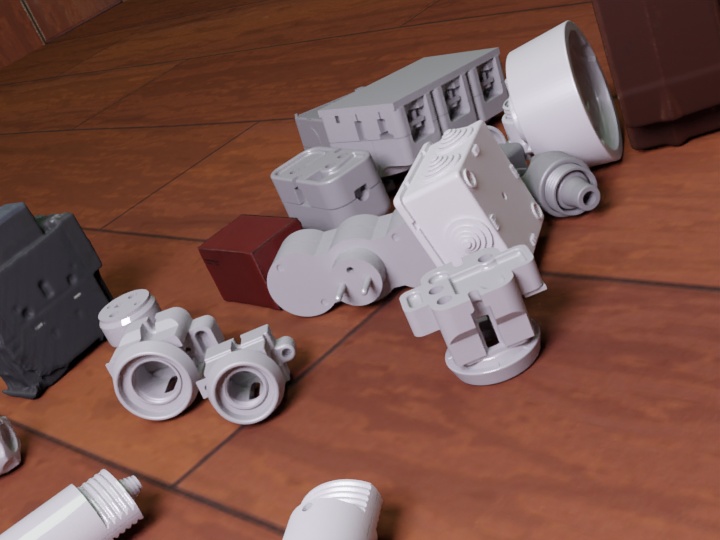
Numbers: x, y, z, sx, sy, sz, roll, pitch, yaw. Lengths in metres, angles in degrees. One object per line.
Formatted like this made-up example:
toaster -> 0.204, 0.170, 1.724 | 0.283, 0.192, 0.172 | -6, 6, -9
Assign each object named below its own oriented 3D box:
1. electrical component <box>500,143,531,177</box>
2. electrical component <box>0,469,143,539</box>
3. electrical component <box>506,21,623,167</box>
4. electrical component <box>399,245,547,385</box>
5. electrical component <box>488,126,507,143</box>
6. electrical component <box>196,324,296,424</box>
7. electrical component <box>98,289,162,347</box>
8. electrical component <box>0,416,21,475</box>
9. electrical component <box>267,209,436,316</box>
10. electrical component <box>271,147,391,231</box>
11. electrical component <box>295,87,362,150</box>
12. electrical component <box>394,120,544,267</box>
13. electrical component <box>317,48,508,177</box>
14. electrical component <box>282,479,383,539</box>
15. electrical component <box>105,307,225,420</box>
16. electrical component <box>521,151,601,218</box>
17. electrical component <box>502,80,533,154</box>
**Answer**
electrical component -> 0.093, -0.064, 0.802 | 0.081, 0.042, 0.064 | 6, 34, 47
electrical component -> -0.158, 0.144, 0.604 | 0.081, 0.043, 0.043 | -35, 26, -24
electrical component -> 0.146, -0.122, 0.796 | 0.060, 0.108, 0.108 | -19, 24, 26
electrical component -> 0.070, 0.028, 0.614 | 0.078, 0.057, 0.058 | -23, 24, 3
electrical component -> 0.091, -0.097, 0.874 | 0.040, 0.040, 0.046 | -33, 20, -18
electrical component -> -0.072, 0.067, 0.680 | 0.066, 0.048, 0.055 | -22, 17, 3
electrical component -> -0.160, 0.048, 0.787 | 0.045, 0.055, 0.045 | -20, 24, 10
electrical component -> -0.269, 0.127, 0.740 | 0.062, 0.043, 0.043 | -25, 24, 2
electrical component -> 0.000, 0.000, 0.741 | 0.138, 0.052, 0.073 | -15, 26, 18
electrical component -> -0.022, -0.061, 0.877 | 0.054, 0.059, 0.095 | -36, 27, -25
electrical component -> -0.001, -0.131, 1.009 | 0.096, 0.061, 0.062 | -27, 23, -25
electrical component -> 0.075, -0.039, 0.699 | 0.048, 0.099, 0.099 | -25, 20, 30
electrical component -> 0.051, -0.137, 0.937 | 0.089, 0.061, 0.150 | 3, 27, 45
electrical component -> -0.015, 0.129, 0.502 | 0.043, 0.043, 0.081 | -15, 25, 20
electrical component -> -0.134, 0.065, 0.727 | 0.078, 0.058, 0.057 | -20, 22, 10
electrical component -> 0.141, -0.057, 0.738 | 0.043, 0.043, 0.062 | -29, 25, -10
electrical component -> 0.134, -0.127, 0.865 | 0.048, 0.062, 0.048 | -20, 24, 9
